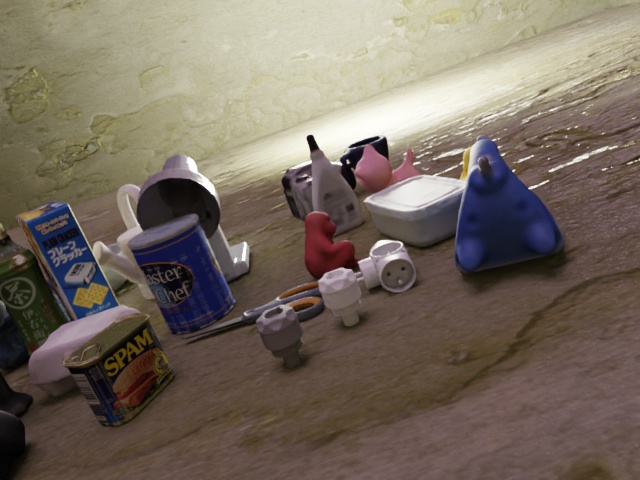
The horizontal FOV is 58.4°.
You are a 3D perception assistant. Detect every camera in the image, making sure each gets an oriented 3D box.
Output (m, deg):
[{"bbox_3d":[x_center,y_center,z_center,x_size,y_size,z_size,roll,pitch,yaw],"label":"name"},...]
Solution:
[{"bbox_3d":[0.005,-0.110,1.131,0.137,0.101,0.142,-26,18,-18],"label":"camera"}]

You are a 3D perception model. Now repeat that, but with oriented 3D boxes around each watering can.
[{"bbox_3d":[-0.298,0.000,0.979,0.100,0.194,0.173,-10,20,29],"label":"watering can"}]

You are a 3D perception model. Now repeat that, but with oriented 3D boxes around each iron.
[{"bbox_3d":[0.208,-0.061,0.689,0.118,0.141,0.258,-14,18,18],"label":"iron"}]

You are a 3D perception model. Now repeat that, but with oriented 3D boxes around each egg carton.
[{"bbox_3d":[-0.300,0.145,0.752,0.150,0.069,0.107,-19,17,5],"label":"egg carton"}]

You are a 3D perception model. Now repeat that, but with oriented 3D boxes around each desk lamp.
[{"bbox_3d":[-0.201,-0.027,0.920,0.118,0.214,0.203,-20,17,-1],"label":"desk lamp"}]

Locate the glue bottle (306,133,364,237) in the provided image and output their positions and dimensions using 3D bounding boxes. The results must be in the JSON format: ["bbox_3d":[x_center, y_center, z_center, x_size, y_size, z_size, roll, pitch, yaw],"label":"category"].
[{"bbox_3d":[0.013,-0.094,0.952,0.078,0.173,0.037,-24,18,-11],"label":"glue bottle"}]

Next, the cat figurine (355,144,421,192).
[{"bbox_3d":[0.116,-0.114,0.992,0.128,0.118,0.067,-25,18,-15],"label":"cat figurine"}]

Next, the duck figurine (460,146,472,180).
[{"bbox_3d":[0.242,-0.103,0.870,0.077,0.086,0.104,-22,17,-6],"label":"duck figurine"}]

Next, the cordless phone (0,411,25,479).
[{"bbox_3d":[-0.402,0.178,0.569,0.148,0.185,0.094,-24,18,-13],"label":"cordless phone"}]

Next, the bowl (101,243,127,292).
[{"bbox_3d":[-0.433,0.070,1.117,0.167,0.075,0.167,-18,17,6],"label":"bowl"}]

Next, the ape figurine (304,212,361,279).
[{"bbox_3d":[0.007,0.003,0.801,0.076,0.092,0.077,-23,18,-10],"label":"ape figurine"}]

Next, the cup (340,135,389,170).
[{"bbox_3d":[0.095,-0.151,1.163,0.118,0.095,0.091,-32,21,-33],"label":"cup"}]

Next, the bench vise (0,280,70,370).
[{"bbox_3d":[-0.490,0.071,0.933,0.121,0.220,0.207,-14,18,19],"label":"bench vise"}]

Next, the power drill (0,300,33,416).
[{"bbox_3d":[-0.463,0.140,0.715,0.229,0.209,0.076,-11,20,26],"label":"power drill"}]
